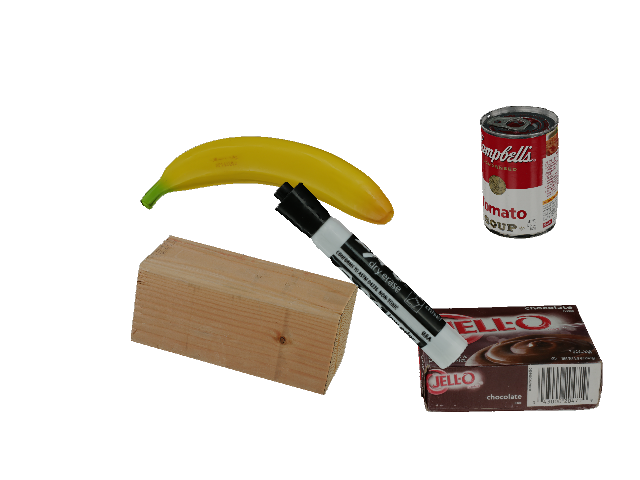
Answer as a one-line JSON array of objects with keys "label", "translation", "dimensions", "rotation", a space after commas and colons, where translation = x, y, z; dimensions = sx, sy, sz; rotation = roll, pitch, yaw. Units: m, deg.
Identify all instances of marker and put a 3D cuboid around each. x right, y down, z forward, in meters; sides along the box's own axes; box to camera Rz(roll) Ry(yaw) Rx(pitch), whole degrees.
[{"label": "marker", "translation": [0.023, 0.016, 0.529], "dimensions": [0.121, 0.020, 0.020], "rotation": [44, 0, 0]}]

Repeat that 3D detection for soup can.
[{"label": "soup can", "translation": [0.178, -0.062, 0.959], "dimensions": [0.068, 0.102, 0.068], "rotation": [-5, 28, 2]}]

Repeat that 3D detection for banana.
[{"label": "banana", "translation": [-0.038, -0.048, 0.830], "dimensions": [0.198, 0.069, 0.037], "rotation": [3, -19, 12]}]

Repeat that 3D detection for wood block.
[{"label": "wood block", "translation": [-0.077, 0.074, 1.085], "dimensions": [0.206, 0.091, 0.090], "rotation": [15, 24, 9]}]

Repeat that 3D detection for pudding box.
[{"label": "pudding box", "translation": [0.122, 0.076, 0.708], "dimensions": [0.113, 0.039, 0.090], "rotation": [0, 21, 2]}]
